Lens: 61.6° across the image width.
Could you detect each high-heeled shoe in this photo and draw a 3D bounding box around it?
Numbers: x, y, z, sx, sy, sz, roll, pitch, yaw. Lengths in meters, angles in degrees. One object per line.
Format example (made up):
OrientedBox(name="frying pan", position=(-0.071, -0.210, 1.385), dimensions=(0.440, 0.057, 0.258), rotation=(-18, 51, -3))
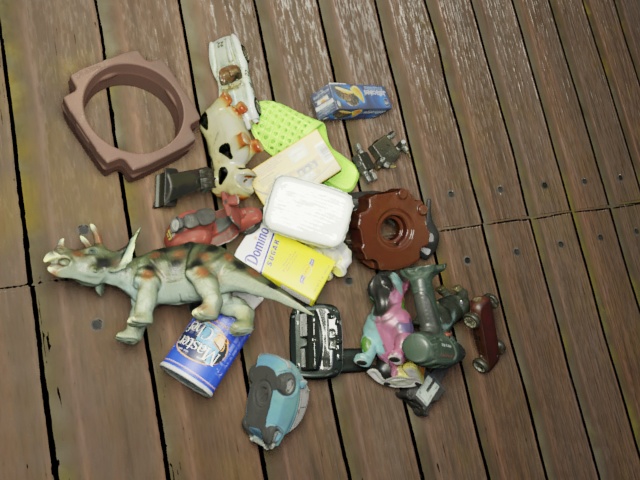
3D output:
OrientedBox(name="high-heeled shoe", position=(0.148, -0.029, 1.193), dimensions=(0.249, 0.086, 0.145), rotation=(3, 107, -8))

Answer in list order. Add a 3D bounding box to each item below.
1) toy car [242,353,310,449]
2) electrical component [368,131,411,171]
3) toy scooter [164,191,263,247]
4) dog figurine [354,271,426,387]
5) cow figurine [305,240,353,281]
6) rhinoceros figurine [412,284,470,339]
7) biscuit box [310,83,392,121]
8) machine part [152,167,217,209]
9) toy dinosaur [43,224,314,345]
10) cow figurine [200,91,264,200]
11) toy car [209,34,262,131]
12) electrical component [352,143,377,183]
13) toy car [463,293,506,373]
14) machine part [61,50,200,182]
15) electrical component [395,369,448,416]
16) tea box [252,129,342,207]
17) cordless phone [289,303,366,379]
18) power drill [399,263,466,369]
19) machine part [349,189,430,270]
OrientedBox(name="toy car", position=(-0.070, 0.290, 0.973), dimensions=(0.103, 0.109, 0.161), rotation=(16, 79, -40))
OrientedBox(name="electrical component", position=(0.159, -0.203, 1.238), dimensions=(0.102, 0.045, 0.078), rotation=(-34, 95, -29))
OrientedBox(name="toy scooter", position=(-0.191, -0.034, 0.956), dimensions=(0.184, 0.135, 0.075), rotation=(-17, 72, -13))
OrientedBox(name="dog figurine", position=(0.153, 0.170, 1.106), dimensions=(0.191, 0.109, 0.219), rotation=(46, 43, -38))
OrientedBox(name="cow figurine", position=(-0.002, -0.005, 1.095), dimensions=(0.167, 0.068, 0.098), rotation=(48, 47, -11))
OrientedBox(name="rhinoceros figurine", position=(0.260, 0.176, 1.182), dimensions=(0.190, 0.073, 0.112), rotation=(-36, 105, -30))
OrientedBox(name="biscuit box", position=(0.073, -0.303, 1.181), dimensions=(0.202, 0.063, 0.059), rotation=(-16, 86, -46))
OrientedBox(name="machine part", position=(-0.249, -0.100, 0.971), dimensions=(0.039, 0.139, 0.084), rotation=(33, 56, -53))
OrientedBox(name="toy dinosaur", position=(-0.220, 0.061, 0.884), dimensions=(0.405, 0.131, 0.192), rotation=(-1, 62, -9))
OrientedBox(name="cow figurine", position=(-0.174, -0.162, 1.007), dimensions=(0.085, 0.127, 0.195), rotation=(9, 54, -58))
OrientedBox(name="toy car", position=(-0.172, -0.313, 1.082), dimensions=(0.074, 0.056, 0.201), rotation=(-15, 82, 14))
OrientedBox(name="electrical component", position=(0.096, -0.172, 1.196), dimensions=(0.094, 0.021, 0.063), rotation=(64, 28, 1))
OrientedBox(name="toy car", position=(0.367, 0.210, 1.205), dimensions=(0.089, 0.053, 0.201), rotation=(-40, 126, -31))
OrientedBox(name="machine part", position=(-0.341, -0.222, 0.977), dimensions=(0.201, 0.087, 0.201), rotation=(-35, 93, -27))
OrientedBox(name="electrical component", position=(0.223, 0.304, 1.140), dimensions=(0.075, 0.048, 0.119), rotation=(43, 63, -11))
OrientedBox(name="tea box", position=(-0.051, -0.132, 1.064), dimensions=(0.170, 0.068, 0.098), rotation=(-30, 92, 3))
OrientedBox(name="cordless phone", position=(0.032, 0.200, 1.068), dimensions=(0.184, 0.089, 0.146), rotation=(8, 73, -36))
OrientedBox(name="power drill", position=(0.223, 0.151, 1.061), dimensions=(0.232, 0.086, 0.207), rotation=(5, 81, -56))
OrientedBox(name="machine part", position=(0.144, -0.021, 1.108), dimensions=(0.179, 0.056, 0.179), rotation=(-2, 94, -20))
